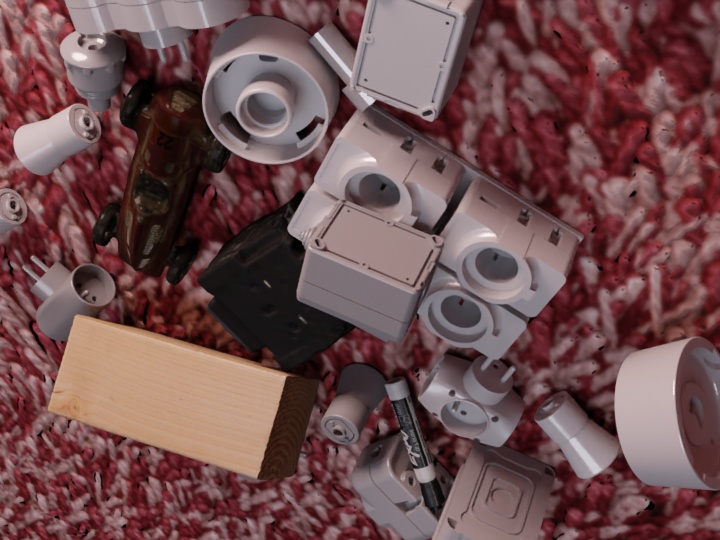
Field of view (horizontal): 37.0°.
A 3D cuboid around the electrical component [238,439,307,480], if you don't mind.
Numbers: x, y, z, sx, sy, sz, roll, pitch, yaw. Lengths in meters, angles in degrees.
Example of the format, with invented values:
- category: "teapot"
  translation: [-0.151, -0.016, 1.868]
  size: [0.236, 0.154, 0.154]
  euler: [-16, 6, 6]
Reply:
- category: "electrical component"
  translation: [-0.087, 0.160, 1.011]
  size: [0.079, 0.044, 0.077]
  euler: [9, 130, 19]

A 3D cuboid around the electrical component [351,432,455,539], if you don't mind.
- category: "electrical component"
  translation: [0.041, 0.198, 0.974]
  size: [0.059, 0.053, 0.095]
  euler: [-29, 110, 39]

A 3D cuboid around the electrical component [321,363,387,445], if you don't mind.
- category: "electrical component"
  translation: [-0.007, 0.117, 0.924]
  size: [0.044, 0.065, 0.044]
  euler: [13, 131, 16]

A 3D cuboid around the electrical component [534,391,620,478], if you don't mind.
- category: "electrical component"
  translation: [0.172, 0.130, 0.865]
  size: [0.065, 0.044, 0.044]
  euler: [47, 131, -9]

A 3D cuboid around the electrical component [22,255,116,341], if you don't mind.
- category: "electrical component"
  translation: [-0.275, 0.018, 0.986]
  size: [0.079, 0.044, 0.077]
  euler: [43, 132, -12]

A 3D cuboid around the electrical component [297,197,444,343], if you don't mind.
- category: "electrical component"
  translation: [0.000, 0.000, 0.742]
  size: [0.096, 0.061, 0.061]
  euler: [23, 133, 7]

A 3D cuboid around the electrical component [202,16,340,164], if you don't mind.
- category: "electrical component"
  translation: [-0.064, -0.127, 0.771]
  size: [0.099, 0.064, 0.099]
  euler: [4, 129, 5]

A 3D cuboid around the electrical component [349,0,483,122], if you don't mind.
- category: "electrical component"
  translation: [0.039, -0.156, 0.682]
  size: [0.062, 0.061, 0.096]
  euler: [23, 133, 8]

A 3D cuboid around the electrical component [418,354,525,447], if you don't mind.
- category: "electrical component"
  translation: [0.098, 0.096, 0.870]
  size: [0.077, 0.044, 0.079]
  euler: [31, 132, 0]

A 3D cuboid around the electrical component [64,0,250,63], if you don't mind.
- category: "electrical component"
  translation: [-0.141, -0.179, 0.756]
  size: [0.138, 0.052, 0.073]
  euler: [3, 127, 24]

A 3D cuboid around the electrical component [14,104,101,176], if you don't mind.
- category: "electrical component"
  translation: [-0.243, -0.108, 0.872]
  size: [0.065, 0.044, 0.044]
  euler: [-20, 116, 31]

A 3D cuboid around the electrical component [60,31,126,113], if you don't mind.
- category: "electrical component"
  translation: [-0.201, -0.149, 0.817]
  size: [0.048, 0.048, 0.062]
  euler: [20, 139, 10]

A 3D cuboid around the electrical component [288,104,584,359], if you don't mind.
- category: "electrical component"
  translation: [0.051, -0.024, 0.784]
  size: [0.186, 0.060, 0.105]
  euler: [32, 133, -1]

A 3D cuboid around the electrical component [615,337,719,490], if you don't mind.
- category: "electrical component"
  translation: [0.224, 0.105, 0.778]
  size: [0.060, 0.108, 0.108]
  euler: [-12, 120, 39]

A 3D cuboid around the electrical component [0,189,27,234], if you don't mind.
- category: "electrical component"
  translation: [-0.331, -0.047, 0.964]
  size: [0.065, 0.044, 0.044]
  euler: [-21, 115, 31]

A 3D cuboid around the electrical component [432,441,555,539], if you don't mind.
- category: "electrical component"
  translation: [0.111, 0.208, 0.908]
  size: [0.078, 0.113, 0.057]
  euler: [24, 130, 7]
